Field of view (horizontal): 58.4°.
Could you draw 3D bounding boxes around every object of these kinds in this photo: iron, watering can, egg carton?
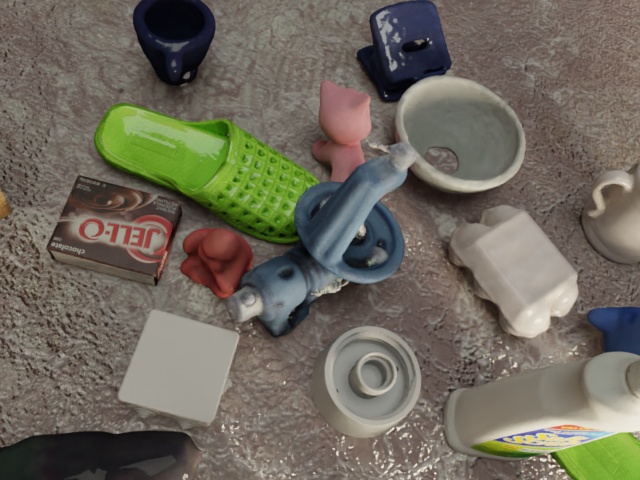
[{"bbox_3d":[0.436,0.127,0.622,0.258,0.141,0.118,9,63,-8],"label":"iron"},{"bbox_3d":[0.417,-0.055,0.677,0.173,0.194,0.101,-7,66,-15],"label":"watering can"},{"bbox_3d":[0.222,0.034,0.661,0.107,0.069,0.150,-29,74,-23],"label":"egg carton"}]

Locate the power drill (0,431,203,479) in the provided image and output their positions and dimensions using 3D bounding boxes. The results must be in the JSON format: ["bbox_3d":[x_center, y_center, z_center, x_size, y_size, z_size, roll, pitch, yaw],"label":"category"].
[{"bbox_3d":[-0.202,0.186,0.414,0.230,0.208,0.075,-8,66,-16],"label":"power drill"}]

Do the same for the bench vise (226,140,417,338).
[{"bbox_3d":[0.015,0.009,0.542,0.121,0.219,0.208,34,62,5],"label":"bench vise"}]

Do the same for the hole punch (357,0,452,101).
[{"bbox_3d":[0.120,-0.254,0.765,0.109,0.091,0.101,-20,70,-20],"label":"hole punch"}]

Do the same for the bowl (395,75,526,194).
[{"bbox_3d":[0.165,-0.120,0.720,0.167,0.074,0.167,5,64,-10],"label":"bowl"}]

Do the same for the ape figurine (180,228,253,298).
[{"bbox_3d":[-0.103,0.016,0.584,0.076,0.092,0.077,-14,68,-18],"label":"ape figurine"}]

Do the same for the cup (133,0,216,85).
[{"bbox_3d":[-0.171,-0.221,0.682,0.092,0.095,0.117,-1,65,-13],"label":"cup"}]

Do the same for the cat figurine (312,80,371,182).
[{"bbox_3d":[0.032,-0.118,0.665,0.067,0.117,0.127,-6,66,-15],"label":"cat figurine"}]
